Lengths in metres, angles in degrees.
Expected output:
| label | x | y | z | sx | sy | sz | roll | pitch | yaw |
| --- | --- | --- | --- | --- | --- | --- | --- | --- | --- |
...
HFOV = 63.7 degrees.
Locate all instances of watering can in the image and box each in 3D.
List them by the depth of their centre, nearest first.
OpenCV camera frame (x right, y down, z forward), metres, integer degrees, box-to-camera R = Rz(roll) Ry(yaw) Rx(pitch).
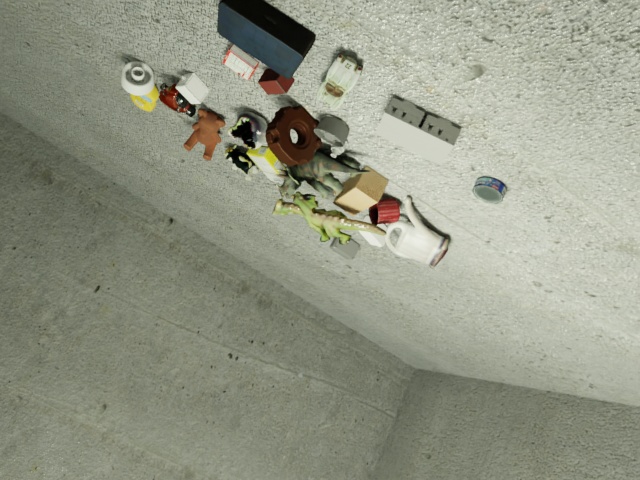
| label | x | y | z | sx | sy | sz | roll | pitch | yaw |
| --- | --- | --- | --- | --- | --- | --- | --- | --- | --- |
| watering can | 0.344 | -0.013 | 1.797 | 0.225 | 0.106 | 0.340 | 25 | 152 | 8 |

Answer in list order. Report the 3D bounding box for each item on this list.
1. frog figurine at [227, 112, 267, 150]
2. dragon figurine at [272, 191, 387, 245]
| label | x | y | z | sx | sy | sz | roll | pitch | yaw |
| --- | --- | --- | --- | --- | --- | --- | --- | --- | --- |
| frog figurine | -0.217 | -0.361 | 1.717 | 0.138 | 0.121 | 0.161 | 13 | -167 | 17 |
| dragon figurine | 0.005 | -0.087 | 1.733 | 0.410 | 0.124 | 0.239 | 4 | 159 | 41 |
